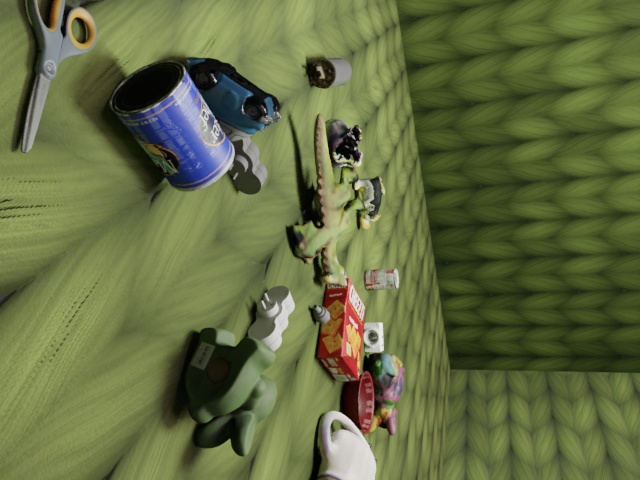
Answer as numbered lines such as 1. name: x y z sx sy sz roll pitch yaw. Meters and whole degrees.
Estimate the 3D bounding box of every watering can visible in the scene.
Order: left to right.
1. watering can: 0.088 0.570 1.204 0.345 0.103 0.228 57 28 -12

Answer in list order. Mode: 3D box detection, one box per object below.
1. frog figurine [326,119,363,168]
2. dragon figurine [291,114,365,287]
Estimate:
1. frog figurine: 0.046 -0.266 1.398 0.135 0.123 0.162 64 -8 -30
2. dragon figurine: 0.004 -0.060 1.201 0.248 0.122 0.402 -61 141 -45
